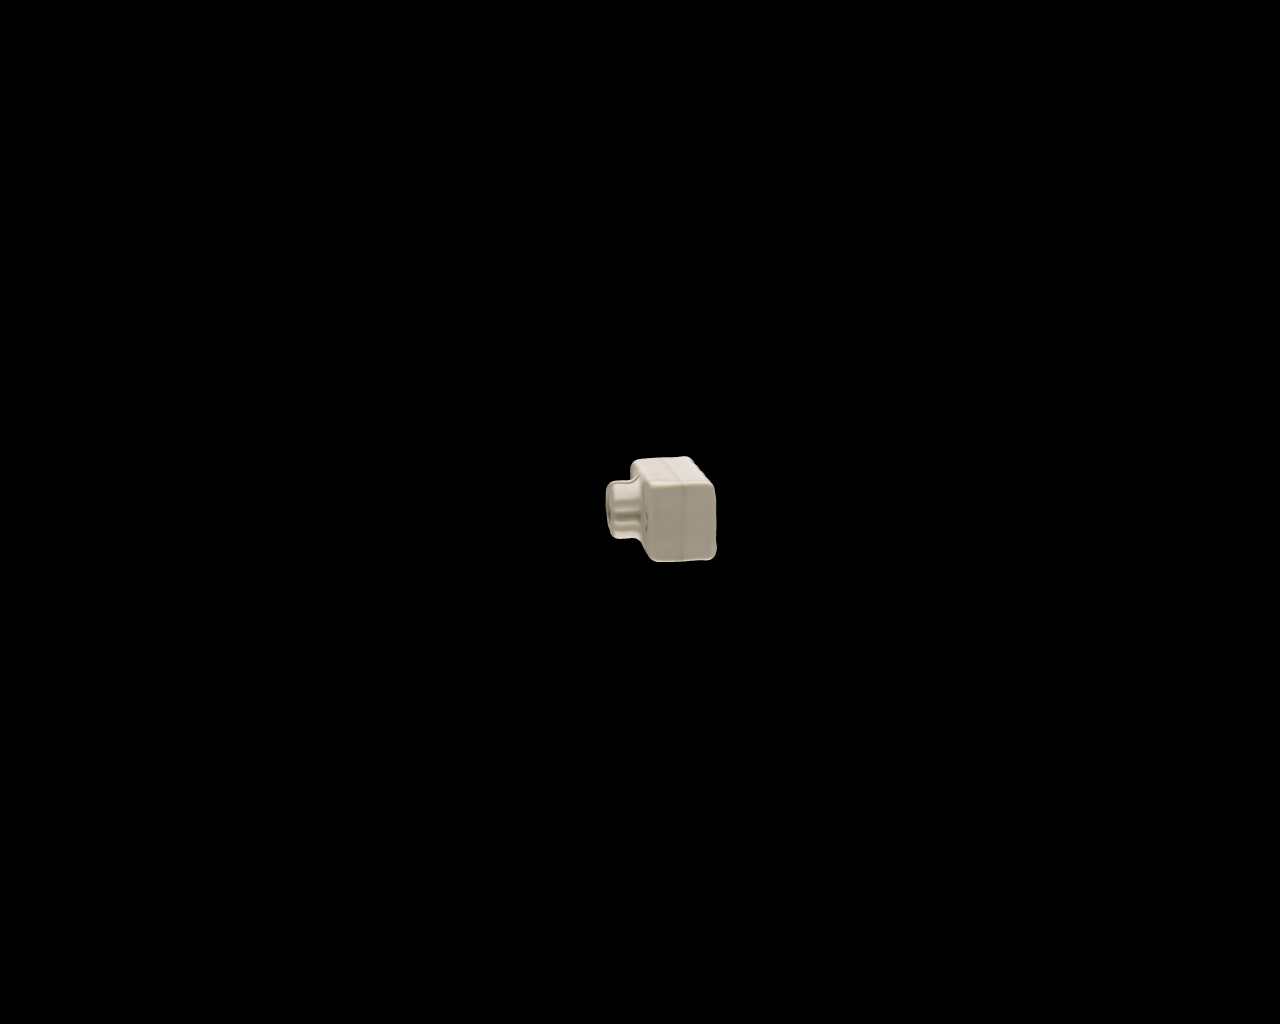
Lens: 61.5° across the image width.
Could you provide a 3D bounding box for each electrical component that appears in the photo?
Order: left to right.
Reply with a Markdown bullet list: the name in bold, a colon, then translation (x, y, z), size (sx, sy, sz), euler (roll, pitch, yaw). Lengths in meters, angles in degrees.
- **electrical component**: translation (0.001, -0.003, 0.650), size (0.076, 0.047, 0.083), euler (-2, 14, -7)
